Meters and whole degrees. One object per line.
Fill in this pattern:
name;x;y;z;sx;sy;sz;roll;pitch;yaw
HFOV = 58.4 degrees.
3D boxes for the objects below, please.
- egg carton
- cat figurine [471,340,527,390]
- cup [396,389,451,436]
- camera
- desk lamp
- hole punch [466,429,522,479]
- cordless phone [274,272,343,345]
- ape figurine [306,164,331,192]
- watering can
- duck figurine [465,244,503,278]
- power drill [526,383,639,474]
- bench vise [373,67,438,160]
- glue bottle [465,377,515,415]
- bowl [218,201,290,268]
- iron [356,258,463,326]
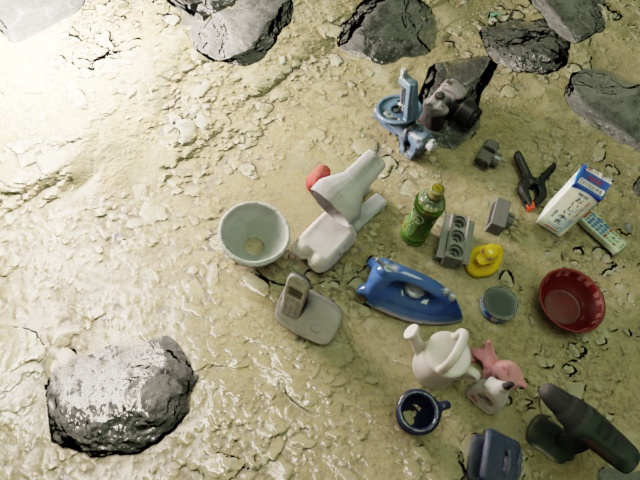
egg carton;0.012;0.005;1.358;0.107;0.069;0.150;38;66;12
cat figurine;0.388;0.275;1.243;0.067;0.118;0.127;-19;67;-15
cup;0.207;0.361;1.192;0.118;0.095;0.091;-11;66;-12
camera;0.365;-0.362;1.563;0.136;0.101;0.143;39;66;12
desk lamp;0.074;-0.108;1.340;0.117;0.213;0.203;42;67;14
hole punch;0.364;0.449;1.169;0.101;0.091;0.109;17;63;2
cordless phone;-0.019;0.140;1.222;0.147;0.185;0.094;24;64;6
ape figurine;0.004;-0.153;1.422;0.076;0.092;0.078;18;63;3
watering can;0.257;0.242;1.201;0.173;0.194;0.101;11;63;-1
duck figurine;0.405;0.038;1.380;0.105;0.086;0.077;-31;71;-20
power drill;0.504;0.385;1.152;0.229;0.208;0.076;33;65;10
bench vise;0.237;-0.327;1.464;0.207;0.220;0.122;34;65;10
glue bottle;0.363;0.316;1.189;0.078;0.173;0.037;38;66;12
bowl;-0.154;-0.002;1.338;0.167;0.075;0.167;3;64;-5
iron;0.221;0.111;1.290;0.258;0.141;0.119;20;63;4
